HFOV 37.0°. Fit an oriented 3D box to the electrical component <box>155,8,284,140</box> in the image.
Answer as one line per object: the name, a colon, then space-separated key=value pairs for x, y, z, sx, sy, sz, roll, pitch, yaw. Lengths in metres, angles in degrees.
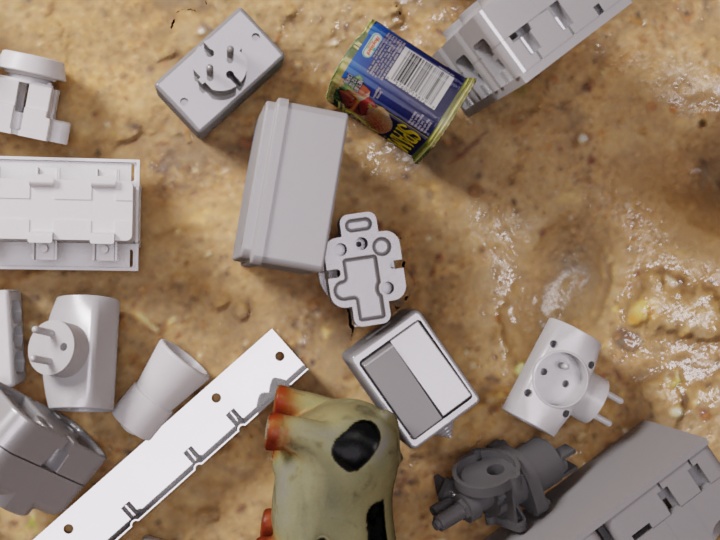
electrical component: x=-0.098 y=-0.140 z=0.751 sx=0.083 sy=0.076 sz=0.047 roll=-44 pitch=94 yaw=-6

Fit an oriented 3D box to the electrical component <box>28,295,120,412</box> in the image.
electrical component: x=-0.197 y=0.055 z=0.727 sx=0.043 sy=0.079 sz=0.077 roll=-4 pitch=77 yaw=21

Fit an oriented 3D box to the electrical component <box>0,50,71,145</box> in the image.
electrical component: x=-0.233 y=-0.121 z=0.749 sx=0.066 sy=0.048 sz=0.055 roll=11 pitch=95 yaw=-7

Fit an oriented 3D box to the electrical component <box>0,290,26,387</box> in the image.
electrical component: x=-0.274 y=0.048 z=0.738 sx=0.077 sy=0.047 sz=0.065 roll=-4 pitch=89 yaw=-8

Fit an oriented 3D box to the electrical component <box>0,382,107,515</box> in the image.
electrical component: x=-0.225 y=0.123 z=0.719 sx=0.054 sy=0.095 sz=0.059 roll=35 pitch=83 yaw=36

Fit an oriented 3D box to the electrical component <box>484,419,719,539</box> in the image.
electrical component: x=0.167 y=0.191 z=0.764 sx=0.186 sy=0.105 sz=0.060 roll=-35 pitch=93 yaw=-7

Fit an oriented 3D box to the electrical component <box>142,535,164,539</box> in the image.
electrical component: x=-0.125 y=0.238 z=0.754 sx=0.083 sy=0.047 sz=0.075 roll=18 pitch=86 yaw=-7

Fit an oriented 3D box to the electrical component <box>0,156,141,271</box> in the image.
electrical component: x=-0.215 y=-0.040 z=0.740 sx=0.121 sy=0.063 sz=0.078 roll=1 pitch=88 yaw=-7

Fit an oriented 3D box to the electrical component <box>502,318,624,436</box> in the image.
electrical component: x=0.157 y=0.088 z=0.796 sx=0.079 sy=0.044 sz=0.077 roll=29 pitch=85 yaw=-6

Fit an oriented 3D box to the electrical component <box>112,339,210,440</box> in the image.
electrical component: x=-0.143 y=0.087 z=0.759 sx=0.044 sy=0.044 sz=0.065 roll=39 pitch=89 yaw=-5

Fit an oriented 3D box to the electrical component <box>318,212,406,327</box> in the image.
electrical component: x=0.000 y=0.000 z=0.770 sx=0.058 sy=0.057 sz=0.078 roll=-9 pitch=90 yaw=-8

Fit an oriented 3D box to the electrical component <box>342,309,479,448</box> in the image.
electrical component: x=0.040 y=0.082 z=0.772 sx=0.062 sy=0.061 sz=0.096 roll=-35 pitch=93 yaw=-7

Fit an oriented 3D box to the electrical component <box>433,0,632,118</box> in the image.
electrical component: x=0.108 y=-0.166 z=0.741 sx=0.089 sy=0.150 sz=0.061 roll=-38 pitch=95 yaw=-7

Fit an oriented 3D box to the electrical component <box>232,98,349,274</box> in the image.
electrical component: x=-0.049 y=-0.053 z=0.740 sx=0.056 sy=0.109 sz=0.108 roll=10 pitch=87 yaw=-10
